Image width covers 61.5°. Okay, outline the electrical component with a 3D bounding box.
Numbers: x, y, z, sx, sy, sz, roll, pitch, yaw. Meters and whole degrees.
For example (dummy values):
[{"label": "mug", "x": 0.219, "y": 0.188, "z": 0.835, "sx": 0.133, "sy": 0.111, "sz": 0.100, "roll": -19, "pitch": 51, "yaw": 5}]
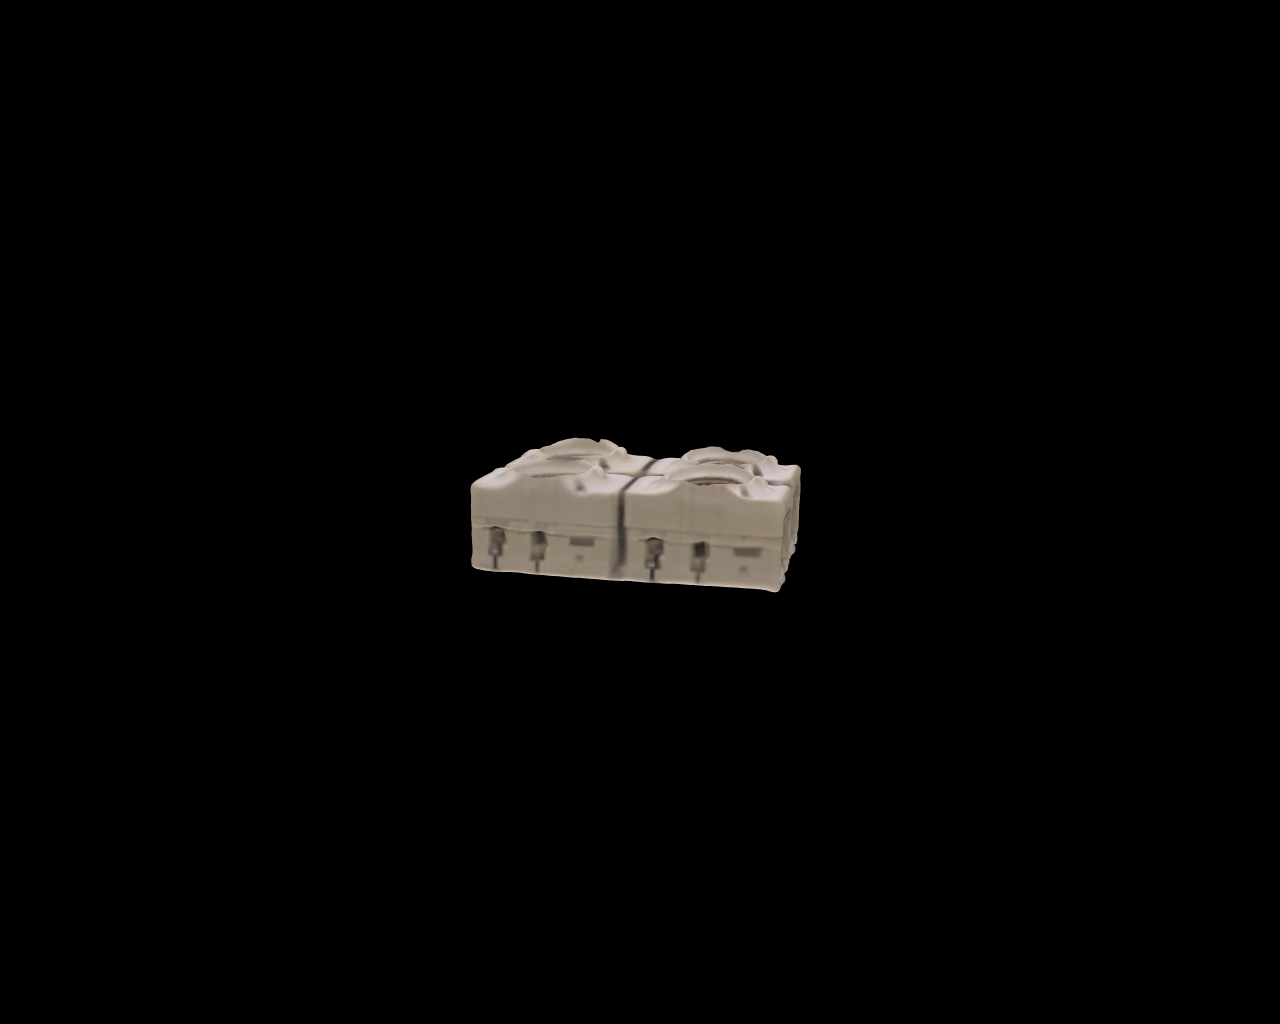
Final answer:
[{"label": "electrical component", "x": 0.001, "y": -0.003, "z": 0.650, "sx": 0.186, "sy": 0.060, "sz": 0.105, "roll": 4, "pitch": 16, "yaw": 14}]
